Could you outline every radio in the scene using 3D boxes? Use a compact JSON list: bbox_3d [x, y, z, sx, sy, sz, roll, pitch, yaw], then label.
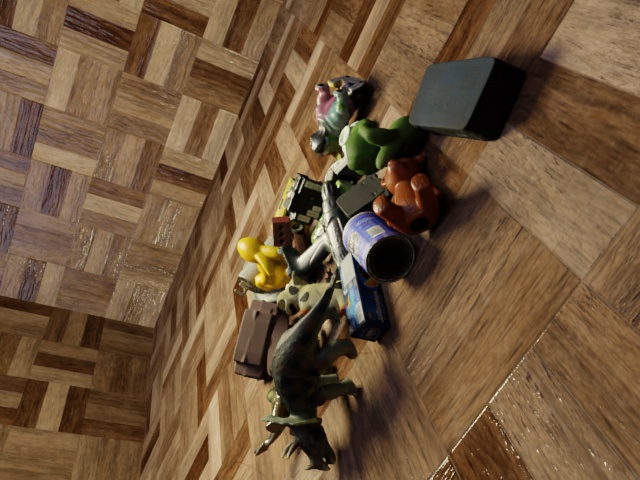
[{"bbox_3d":[0.260,-0.258,0.994,0.131,0.073,0.230,-70,21,7],"label":"radio"}]

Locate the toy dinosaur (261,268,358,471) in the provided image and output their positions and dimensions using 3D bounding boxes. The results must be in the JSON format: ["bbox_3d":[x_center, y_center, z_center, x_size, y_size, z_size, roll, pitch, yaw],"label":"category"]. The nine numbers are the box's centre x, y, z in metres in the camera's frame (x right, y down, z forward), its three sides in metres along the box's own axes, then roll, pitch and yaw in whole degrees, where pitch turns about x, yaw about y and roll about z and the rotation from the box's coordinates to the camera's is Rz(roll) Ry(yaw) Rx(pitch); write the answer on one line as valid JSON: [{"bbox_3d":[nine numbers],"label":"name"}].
[{"bbox_3d":[-0.032,0.257,1.067,0.131,0.192,0.404,25,127,56],"label":"toy dinosaur"}]

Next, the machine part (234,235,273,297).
[{"bbox_3d":[-0.167,0.071,1.604,0.243,0.079,0.079,-54,13,-27],"label":"machine part"}]

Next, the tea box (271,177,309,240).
[{"bbox_3d":[-0.070,-0.090,1.609,0.169,0.098,0.068,-69,23,16],"label":"tea box"}]

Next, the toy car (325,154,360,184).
[{"bbox_3d":[0.083,-0.189,1.352,0.201,0.073,0.056,-42,41,51],"label":"toy car"}]

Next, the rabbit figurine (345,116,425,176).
[{"bbox_3d":[0.140,-0.217,1.154,0.170,0.121,0.159,-24,9,33],"label":"rabbit figurine"}]

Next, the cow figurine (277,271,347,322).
[{"bbox_3d":[-0.009,0.130,1.224,0.195,0.085,0.127,-9,48,21],"label":"cow figurine"}]

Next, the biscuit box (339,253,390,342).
[{"bbox_3d":[0.090,0.115,1.128,0.059,0.063,0.203,-55,28,36],"label":"biscuit box"}]

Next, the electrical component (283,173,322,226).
[{"bbox_3d":[-0.035,-0.110,1.518,0.134,0.115,0.058,-66,21,12],"label":"electrical component"}]

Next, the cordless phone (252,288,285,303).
[{"bbox_3d":[-0.113,0.126,1.596,0.184,0.088,0.147,-51,24,3],"label":"cordless phone"}]

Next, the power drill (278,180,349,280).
[{"bbox_3d":[-0.003,-0.004,1.306,0.207,0.086,0.232,-33,64,23],"label":"power drill"}]

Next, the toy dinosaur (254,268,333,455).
[{"bbox_3d":[-0.053,0.293,1.285,0.471,0.105,0.199,-64,18,0],"label":"toy dinosaur"}]

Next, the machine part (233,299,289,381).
[{"bbox_3d":[-0.149,0.269,1.433,0.201,0.087,0.201,58,-138,-71],"label":"machine part"}]

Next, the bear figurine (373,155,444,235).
[{"bbox_3d":[0.165,-0.108,1.045,0.120,0.131,0.196,-27,46,20],"label":"bear figurine"}]

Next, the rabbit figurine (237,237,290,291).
[{"bbox_3d":[-0.152,0.060,1.478,0.122,0.173,0.162,-53,23,-13],"label":"rabbit figurine"}]

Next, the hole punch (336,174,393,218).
[{"bbox_3d":[0.115,-0.076,1.205,0.116,0.092,0.142,-38,25,4],"label":"hole punch"}]

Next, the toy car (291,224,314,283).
[{"bbox_3d":[-0.043,0.037,1.493,0.202,0.053,0.089,-109,13,-54],"label":"toy car"}]

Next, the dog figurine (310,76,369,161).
[{"bbox_3d":[0.049,-0.330,1.498,0.109,0.191,0.219,28,131,31],"label":"dog figurine"}]
